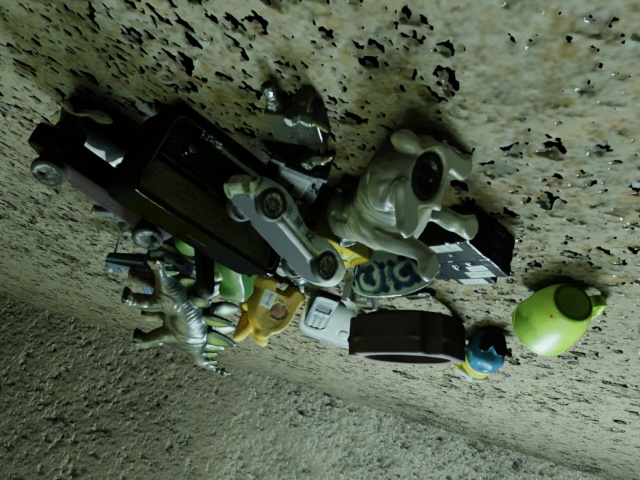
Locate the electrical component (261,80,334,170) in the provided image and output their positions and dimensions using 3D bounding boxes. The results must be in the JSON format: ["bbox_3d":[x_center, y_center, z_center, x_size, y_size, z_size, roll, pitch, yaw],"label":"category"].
[{"bbox_3d":[-0.020,-0.119,0.567,0.078,0.045,0.102,12,158,10],"label":"electrical component"}]

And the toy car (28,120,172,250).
[{"bbox_3d":[-0.264,-0.064,0.662,0.053,0.089,0.202,-30,129,29],"label":"toy car"}]

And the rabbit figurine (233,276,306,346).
[{"bbox_3d":[-0.126,0.152,1.184,0.122,0.162,0.173,16,179,-30],"label":"rabbit figurine"}]

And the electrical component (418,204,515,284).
[{"bbox_3d":[0.184,0.011,0.704,0.115,0.058,0.134,-4,150,46],"label":"electrical component"}]

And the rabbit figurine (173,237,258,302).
[{"bbox_3d":[-0.186,0.011,0.908,0.170,0.121,0.159,19,155,21],"label":"rabbit figurine"}]

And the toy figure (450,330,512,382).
[{"bbox_3d":[0.332,0.232,1.088,0.082,0.089,0.180,40,155,21],"label":"toy figure"}]

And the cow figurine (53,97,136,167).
[{"bbox_3d":[-0.269,-0.126,0.715,0.167,0.068,0.098,28,146,-29],"label":"cow figurine"}]

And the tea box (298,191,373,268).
[{"bbox_3d":[-0.002,-0.002,0.798,0.098,0.068,0.170,27,157,-21],"label":"tea box"}]

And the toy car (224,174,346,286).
[{"bbox_3d":[-0.042,-0.010,0.675,0.074,0.056,0.201,2,141,47],"label":"toy car"}]

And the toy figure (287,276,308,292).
[{"bbox_3d":[-0.046,0.040,0.939,0.058,0.064,0.154,-8,150,15],"label":"toy figure"}]

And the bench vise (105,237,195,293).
[{"bbox_3d":[-0.365,0.055,1.146,0.241,0.129,0.223,6,153,17],"label":"bench vise"}]

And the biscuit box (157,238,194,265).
[{"bbox_3d":[-0.227,0.015,1.017,0.202,0.063,0.059,27,158,-20],"label":"biscuit box"}]

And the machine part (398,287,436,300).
[{"bbox_3d":[0.127,0.072,0.921,0.139,0.039,0.084,24,165,-21],"label":"machine part"}]

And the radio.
[{"bbox_3d":[-0.137,-0.057,0.687,0.073,0.131,0.229,-4,149,42],"label":"radio"}]

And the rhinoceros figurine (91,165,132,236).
[{"bbox_3d":[-0.316,-0.063,0.898,0.112,0.073,0.190,16,159,-25],"label":"rhinoceros figurine"}]

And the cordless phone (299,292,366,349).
[{"bbox_3d":[0.040,0.155,1.125,0.147,0.089,0.184,19,154,-1],"label":"cordless phone"}]

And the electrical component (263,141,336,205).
[{"bbox_3d":[-0.033,-0.081,0.666,0.075,0.048,0.119,23,156,-11],"label":"electrical component"}]

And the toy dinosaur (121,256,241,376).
[{"bbox_3d":[-0.259,0.163,1.047,0.199,0.105,0.470,4,145,-1],"label":"toy dinosaur"}]

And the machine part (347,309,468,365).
[{"bbox_3d":[0.172,0.194,1.057,0.202,0.087,0.200,-6,159,33],"label":"machine part"}]

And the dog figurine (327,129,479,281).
[{"bbox_3d":[0.062,-0.055,0.610,0.191,0.121,0.172,19,131,46],"label":"dog figurine"}]
